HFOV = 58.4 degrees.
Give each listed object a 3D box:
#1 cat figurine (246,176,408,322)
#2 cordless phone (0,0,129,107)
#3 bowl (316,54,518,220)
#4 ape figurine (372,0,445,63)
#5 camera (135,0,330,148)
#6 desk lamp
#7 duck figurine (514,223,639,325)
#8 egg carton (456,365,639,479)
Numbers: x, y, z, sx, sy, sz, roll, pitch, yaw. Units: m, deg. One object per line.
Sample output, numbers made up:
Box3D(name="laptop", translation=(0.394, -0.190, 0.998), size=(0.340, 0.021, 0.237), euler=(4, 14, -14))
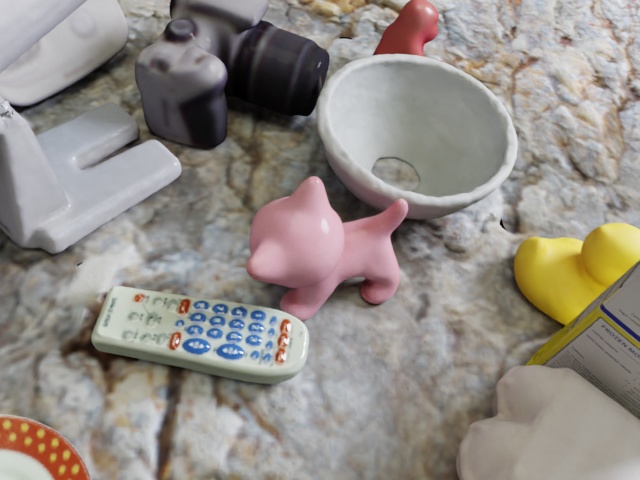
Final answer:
Box3D(name="cat figurine", translation=(0.004, 0.001, 0.396), size=(0.128, 0.118, 0.067), euler=(-14, 60, -19))
Box3D(name="cordless phone", translation=(-0.237, -0.212, 0.453), size=(0.094, 0.185, 0.148), euler=(33, 57, 12))
Box3D(name="bowl", translation=(0.074, -0.077, 0.487), size=(0.167, 0.075, 0.167), euler=(5, 56, -7))
Box3D(name="ape figurine", translation=(0.088, -0.189, 0.554), size=(0.076, 0.092, 0.077), euler=(-10, 59, -16))
Box3D(name="camera", translation=(-0.067, -0.154, 0.497), size=(0.136, 0.101, 0.143), euler=(20, 55, 3))
Box3D(name="desk lamp", translation=(-0.204, -0.088, 0.359), size=(0.117, 0.213, 0.204), euler=(41, 59, 17))
Box3D(name="duck figurine", translation=(0.210, 0.018, 0.442), size=(0.104, 0.086, 0.077), euler=(22, 56, 5))
Box3D(name="egg carton", translation=(0.163, 0.151, 0.354), size=(0.150, 0.069, 0.107), euler=(37, 58, 14))
